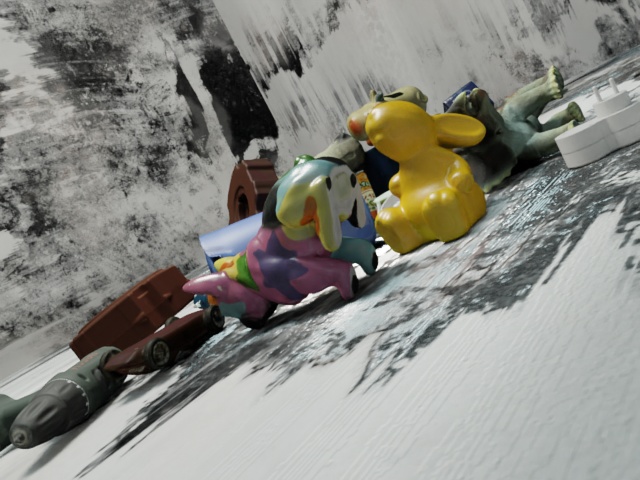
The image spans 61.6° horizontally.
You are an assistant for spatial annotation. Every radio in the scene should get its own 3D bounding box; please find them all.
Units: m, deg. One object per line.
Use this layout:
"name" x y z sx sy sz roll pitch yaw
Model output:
"radio" 0.157 -0.130 1.008 0.073 0.131 0.230 -30 6 -33

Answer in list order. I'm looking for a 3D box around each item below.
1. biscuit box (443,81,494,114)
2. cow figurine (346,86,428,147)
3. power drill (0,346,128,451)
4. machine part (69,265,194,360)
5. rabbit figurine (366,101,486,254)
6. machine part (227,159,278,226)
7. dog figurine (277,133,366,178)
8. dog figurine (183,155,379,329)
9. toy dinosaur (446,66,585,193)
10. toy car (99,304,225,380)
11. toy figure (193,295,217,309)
"biscuit box" 0.269 -0.197 0.964 0.059 0.063 0.202 -38 -23 3
"cow figurine" 0.126 -0.230 0.990 0.195 0.085 0.127 -30 0 -35
"power drill" -0.360 0.212 0.670 0.207 0.086 0.232 -30 4 15
"machine part" -0.334 0.140 0.975 0.201 0.087 0.201 -38 6 8
"rabbit figurine" 0.127 -0.092 0.634 0.162 0.173 0.122 -36 5 -27
"machine part" -0.113 -0.050 0.918 0.056 0.179 0.179 -2 -6 -25
"dog figurine" 0.022 -0.090 0.967 0.191 0.172 0.121 -27 -10 -9
"dog figurine" -0.057 0.010 0.615 0.219 0.191 0.108 -8 20 24
"toy dinosaur" 0.300 -0.170 0.838 0.192 0.131 0.405 -24 1 31
"toy car" -0.204 0.139 0.720 0.089 0.053 0.202 -14 6 20
"toy figure" -0.164 0.090 0.946 0.154 0.058 0.064 -30 -1 33
